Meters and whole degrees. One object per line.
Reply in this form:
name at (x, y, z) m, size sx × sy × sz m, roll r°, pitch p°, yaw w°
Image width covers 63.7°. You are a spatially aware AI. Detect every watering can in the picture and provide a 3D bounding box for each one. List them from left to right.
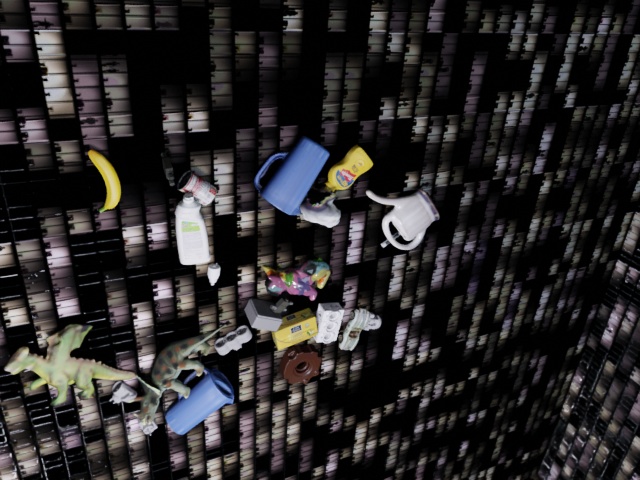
watering can at (0.319, -0.110, 1.923) m, size 0.225 × 0.105 × 0.341 m, roll -38°, pitch 125°, yaw -5°

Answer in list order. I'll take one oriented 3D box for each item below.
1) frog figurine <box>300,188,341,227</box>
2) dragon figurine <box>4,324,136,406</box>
frog figurine at (0.005, -0.089, 1.773) m, size 0.137 × 0.126 × 0.156 m, roll -3°, pitch 134°, yaw 12°
dragon figurine at (-0.780, 0.382, 1.648) m, size 0.411 × 0.123 × 0.240 m, roll -3°, pitch 113°, yaw -44°
